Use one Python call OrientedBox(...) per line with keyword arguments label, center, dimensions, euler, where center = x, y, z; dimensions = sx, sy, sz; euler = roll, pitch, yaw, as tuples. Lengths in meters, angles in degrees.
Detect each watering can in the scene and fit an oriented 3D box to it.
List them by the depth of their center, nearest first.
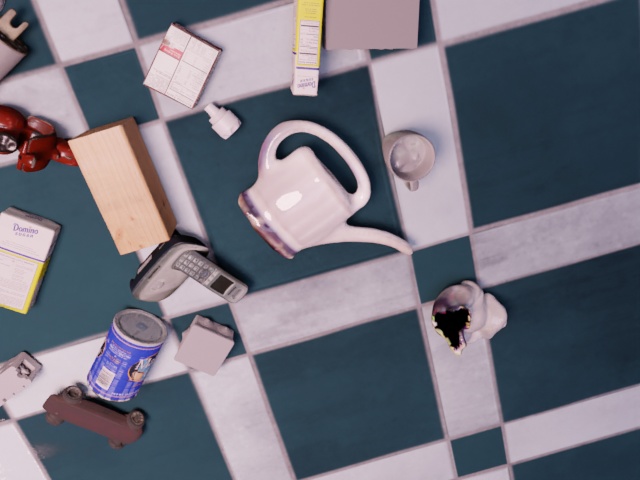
OrientedBox(label="watering can", center=(0.003, -0.047, 0.926), dimensions=(0.223, 0.106, 0.344), euler=(-37, 110, 8))

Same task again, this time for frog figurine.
OrientedBox(label="frog figurine", center=(0.308, 0.146, 1.049), dimensions=(0.161, 0.123, 0.136), euler=(-19, 107, -38))
